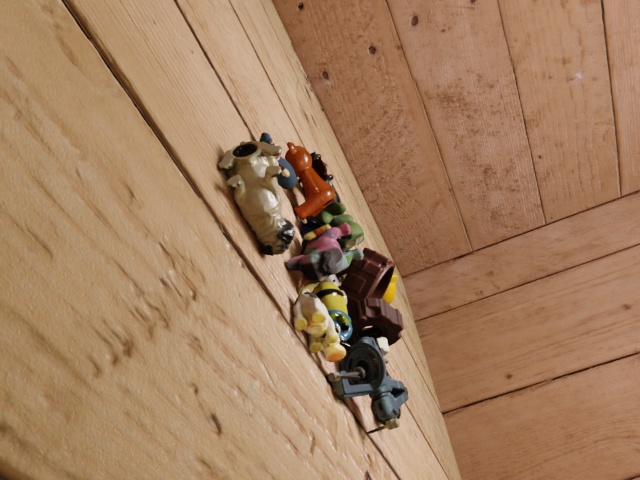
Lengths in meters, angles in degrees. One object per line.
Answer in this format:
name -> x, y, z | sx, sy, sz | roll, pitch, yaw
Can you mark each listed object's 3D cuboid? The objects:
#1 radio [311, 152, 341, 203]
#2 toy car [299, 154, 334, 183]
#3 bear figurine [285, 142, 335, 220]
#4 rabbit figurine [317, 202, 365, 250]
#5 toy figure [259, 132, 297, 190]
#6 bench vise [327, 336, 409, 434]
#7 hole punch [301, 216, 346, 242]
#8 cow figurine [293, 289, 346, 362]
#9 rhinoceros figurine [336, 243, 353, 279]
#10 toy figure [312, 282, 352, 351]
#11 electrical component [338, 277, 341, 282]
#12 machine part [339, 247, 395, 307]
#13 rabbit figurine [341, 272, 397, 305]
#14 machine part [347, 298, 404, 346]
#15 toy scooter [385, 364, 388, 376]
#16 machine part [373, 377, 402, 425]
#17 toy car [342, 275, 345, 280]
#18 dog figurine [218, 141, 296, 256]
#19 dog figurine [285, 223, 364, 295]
radio -> 0.004, -0.175, 1.810 | 0.131, 0.073, 0.229 | -97, 163, -52
toy car -> -0.009, -0.185, 1.611 | 0.089, 0.053, 0.202 | 62, -24, 12
bear figurine -> -0.052, -0.166, 1.494 | 0.196, 0.132, 0.120 | 51, 9, 3
rabbit figurine -> 0.038, -0.048, 1.614 | 0.170, 0.121, 0.159 | 48, -7, 19
toy figure -> -0.111, -0.197, 1.343 | 0.058, 0.064, 0.154 | -54, 126, -32
bench vise -> 0.101, 0.330, 1.229 | 0.240, 0.129, 0.223 | 14, 62, -52
hole punch -> -0.003, -0.004, 1.470 | 0.116, 0.092, 0.142 | 38, 11, 8
cow figurine -> -0.001, 0.182, 1.131 | 0.098, 0.068, 0.167 | -106, 170, -53
rhinoceros figurine -> 0.057, 0.071, 1.513 | 0.073, 0.112, 0.190 | 47, 22, 8
toy figure -> 0.028, 0.176, 1.245 | 0.180, 0.082, 0.089 | -96, 162, -46
electrical component -> 0.042, 0.098, 1.609 | 0.094, 0.021, 0.063 | -63, 131, -75
machine part -> 0.124, 0.130, 1.473 | 0.087, 0.201, 0.201 | 27, -2, 16
rabbit figurine -> 0.137, 0.162, 1.674 | 0.122, 0.173, 0.162 | 29, -68, 59
machine part -> 0.125, 0.223, 1.370 | 0.056, 0.179, 0.179 | -96, 161, -44
toy scooter -> 0.128, 0.308, 1.484 | 0.184, 0.075, 0.135 | -104, 168, -51
machine part -> 0.194, 0.452, 1.517 | 0.243, 0.079, 0.079 | -22, 91, -78
toy car -> 0.082, 0.093, 1.731 | 0.074, 0.056, 0.201 | -105, 170, -62
dog figurine -> -0.115, -0.081, 1.049 | 0.172, 0.121, 0.190 | -94, 174, -47
dog figurine -> -0.012, 0.047, 1.267 | 0.219, 0.192, 0.108 | -33, 108, -44
